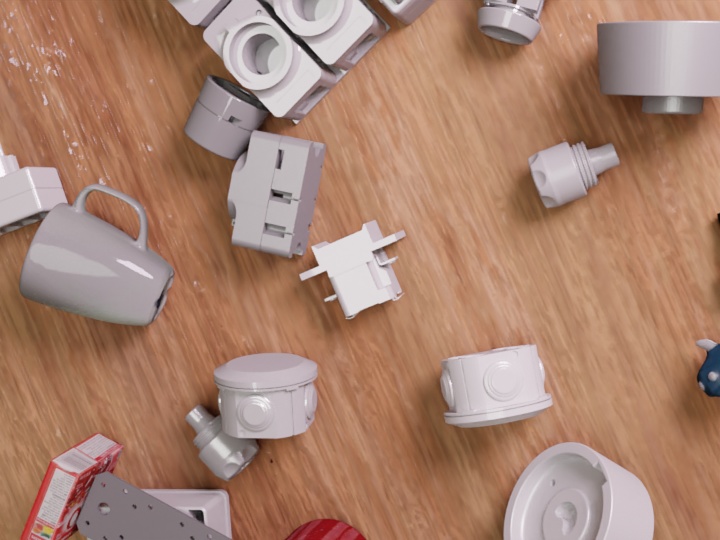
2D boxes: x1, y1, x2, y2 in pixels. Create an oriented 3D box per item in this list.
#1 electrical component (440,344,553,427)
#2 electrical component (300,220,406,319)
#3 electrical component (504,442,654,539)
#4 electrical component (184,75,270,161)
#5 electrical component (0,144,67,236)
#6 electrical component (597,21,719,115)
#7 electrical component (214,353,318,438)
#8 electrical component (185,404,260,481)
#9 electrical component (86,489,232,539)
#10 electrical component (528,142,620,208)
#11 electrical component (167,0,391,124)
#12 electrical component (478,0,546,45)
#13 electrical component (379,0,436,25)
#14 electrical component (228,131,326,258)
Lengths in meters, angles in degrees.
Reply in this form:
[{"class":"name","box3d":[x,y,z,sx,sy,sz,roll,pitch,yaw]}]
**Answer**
[{"class":"electrical component","box3d":[0.099,0.086,0.796,0.080,0.080,0.051,-11,87,14]},{"class":"electrical component","box3d":[0.000,0.000,0.832,0.081,0.042,0.063,-23,92,15]},{"class":"electrical component","box3d":[0.163,0.185,0.777,0.060,0.108,0.108,26,102,-27]},{"class":"electrical component","box3d":[-0.105,-0.118,0.841,0.055,0.055,0.047,33,105,9]},{"class":"electrical component","box3d":[-0.299,-0.072,0.893,0.083,0.047,0.075,-19,90,14]},{"class":"electrical component","box3d":[0.216,-0.138,0.738,0.108,0.108,0.060,3,101,13]},{"class":"electrical component","box3d":[-0.072,0.096,0.837,0.080,0.080,0.051,0,100,13]},{"class":"electrical component","box3d":[-0.114,0.136,0.868,0.062,0.043,0.043,45,103,8]},{"class":"electrical component","box3d":[-0.162,0.238,0.881,0.109,0.056,0.108,-3,94,14]},{"class":"electrical component","box3d":[0.158,-0.074,0.787,0.062,0.043,0.043,-21,89,12]},{"class":"electrical component","box3d":[-0.082,-0.217,0.824,0.105,0.060,0.186,-44,84,13]},{"class":"electrical component","box3d":[0.114,-0.198,0.787,0.066,0.048,0.055,17,91,12]},{"class":"electrical component","box3d":[0.045,-0.238,0.792,0.096,0.061,0.061,-41,85,13]},{"class":"electrical component","box3d":[-0.067,-0.060,0.838,0.056,0.050,0.089,13,97,12]}]
